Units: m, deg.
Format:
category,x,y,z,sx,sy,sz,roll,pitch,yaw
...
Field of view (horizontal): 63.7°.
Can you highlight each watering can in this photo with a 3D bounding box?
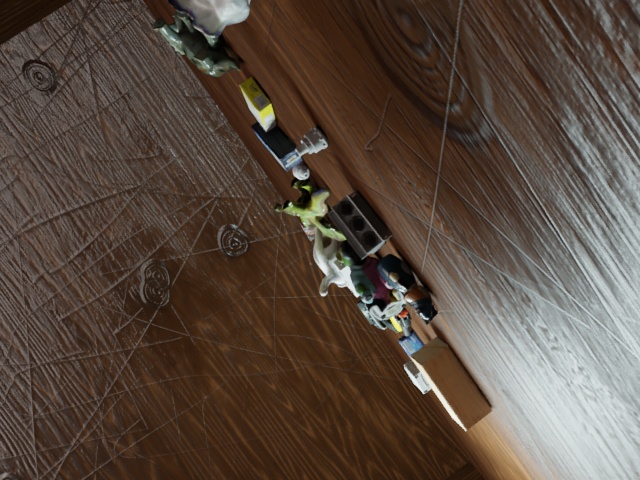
category,x,y,z,sx,sy,sz,roll,pitch,yaw
watering can,0.043,0.089,1.785,0.220,0.103,0.356,50,-152,-41

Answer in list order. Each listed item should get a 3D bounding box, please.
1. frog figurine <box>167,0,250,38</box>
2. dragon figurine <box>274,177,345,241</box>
category,x,y,z,sx,sy,sz,roll,pitch,yaw
frog figurine,-0.155,-0.404,0.773,0.140,0.123,0.156,62,142,24
dragon figurine,0.005,-0.081,1.609,0.240,0.123,0.411,37,170,-23
